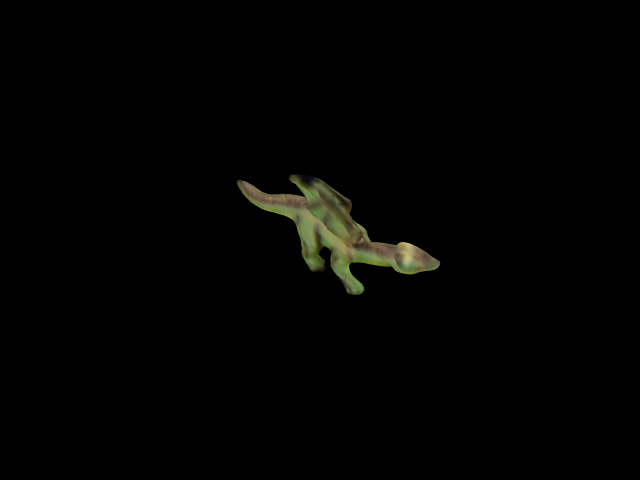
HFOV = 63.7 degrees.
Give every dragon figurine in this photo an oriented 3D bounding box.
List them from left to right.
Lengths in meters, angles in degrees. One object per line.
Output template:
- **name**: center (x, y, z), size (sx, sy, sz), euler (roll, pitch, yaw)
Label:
- **dragon figurine**: center (0.003, -0.043, 0.850), size (0.412, 0.124, 0.238), euler (31, -21, 14)
